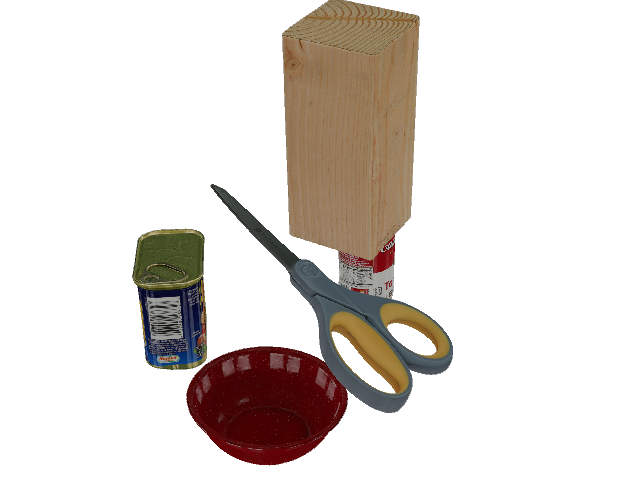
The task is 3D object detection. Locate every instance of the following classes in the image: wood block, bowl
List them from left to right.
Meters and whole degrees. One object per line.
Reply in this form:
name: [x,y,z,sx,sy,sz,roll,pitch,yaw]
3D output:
bowl: [-0.053,0.176,1.081,0.162,0.055,0.162,1,31,-1]
wood block: [0.028,-0.098,0.960,0.091,0.206,0.090,18,39,25]

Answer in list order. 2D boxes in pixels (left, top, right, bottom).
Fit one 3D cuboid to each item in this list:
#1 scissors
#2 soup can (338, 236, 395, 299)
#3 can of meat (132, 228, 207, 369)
scissors: [0.011,0.026,0.677,0.096,0.016,0.202,-5,45,-33]
soup can: [0.052,0.020,1.241,0.068,0.102,0.068,-1,32,0]
can of meat: [-0.124,0.049,0.903,0.057,0.084,0.102,-3,26,-4]
